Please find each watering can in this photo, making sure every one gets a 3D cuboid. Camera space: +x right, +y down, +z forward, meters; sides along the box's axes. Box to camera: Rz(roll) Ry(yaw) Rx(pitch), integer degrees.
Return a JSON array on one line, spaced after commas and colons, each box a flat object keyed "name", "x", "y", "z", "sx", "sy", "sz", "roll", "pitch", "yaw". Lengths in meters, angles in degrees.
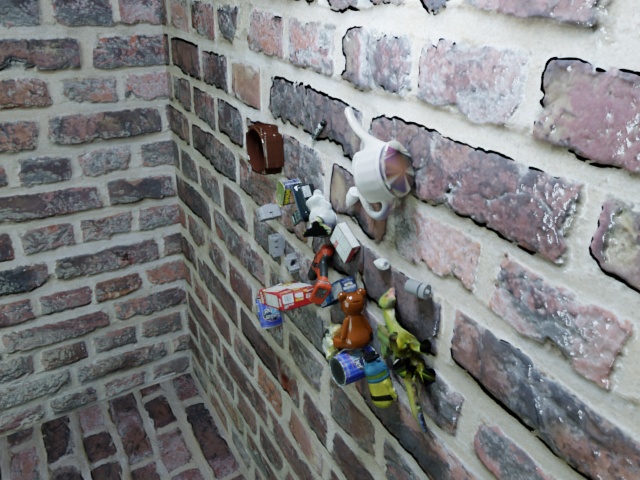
[{"name": "watering can", "x": 0.154, "y": -0.228, "z": 1.454, "sx": 0.223, "sy": 0.104, "sz": 0.347, "roll": -10, "pitch": 92, "yaw": 60}]

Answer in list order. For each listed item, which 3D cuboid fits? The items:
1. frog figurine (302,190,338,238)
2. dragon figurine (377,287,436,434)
[{"name": "frog figurine", "x": 0.006, "y": -0.091, "z": 1.811, "sx": 0.134, "sy": 0.123, "sz": 0.163, "roll": 100, "pitch": 180, "yaw": -49}, {"name": "dragon figurine", "x": 0.242, "y": 0.352, "z": 1.571, "sx": 0.244, "sy": 0.122, "sz": 0.408, "roll": -158, "pitch": 60, "yaw": -76}]
